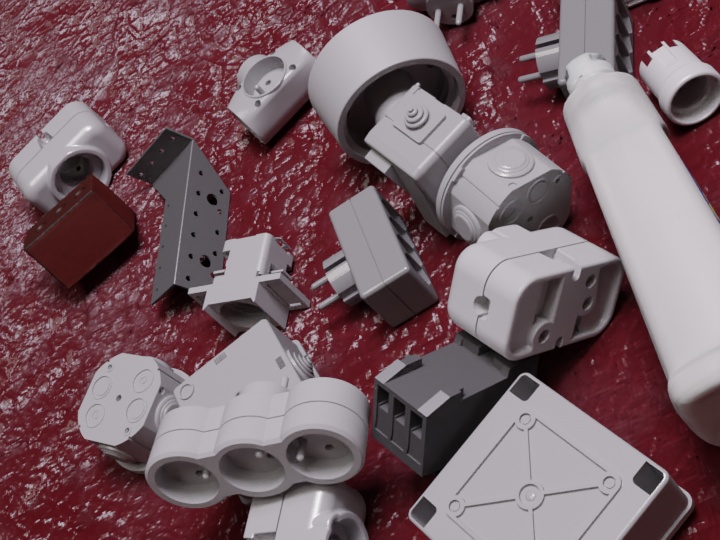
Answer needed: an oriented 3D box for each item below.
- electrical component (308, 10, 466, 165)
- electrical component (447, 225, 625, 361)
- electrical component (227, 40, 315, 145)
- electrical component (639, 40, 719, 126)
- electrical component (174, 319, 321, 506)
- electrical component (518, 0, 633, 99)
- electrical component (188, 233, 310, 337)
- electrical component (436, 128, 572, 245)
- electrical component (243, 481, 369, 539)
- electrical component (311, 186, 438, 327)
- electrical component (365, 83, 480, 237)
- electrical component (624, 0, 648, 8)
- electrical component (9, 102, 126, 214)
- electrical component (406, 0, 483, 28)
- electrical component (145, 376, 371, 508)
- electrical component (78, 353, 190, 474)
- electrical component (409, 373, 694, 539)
[{"bbox_3d":[0.024,-0.123,0.766,0.108,0.108,0.060,-33,55,11],"label":"electrical component"},{"bbox_3d":[0.101,0.010,0.636,0.059,0.095,0.053,34,125,42],"label":"electrical component"},{"bbox_3d":[-0.076,-0.154,0.890,0.077,0.044,0.079,-46,47,-1],"label":"electrical component"},{"bbox_3d":[0.205,-0.121,0.691,0.040,0.040,0.046,-33,42,11],"label":"electrical component"},{"bbox_3d":[-0.069,0.093,0.723,0.100,0.048,0.099,-38,49,5],"label":"electrical component"},{"bbox_3d":[0.145,-0.146,0.740,0.076,0.047,0.083,-10,57,28],"label":"electrical component"},{"bbox_3d":[-0.079,0.009,0.789,0.081,0.042,0.063,-9,55,28],"label":"electrical component"},{"bbox_3d":[0.093,-0.046,0.688,0.080,0.080,0.051,-45,53,1],"label":"electrical component"},{"bbox_3d":[-0.033,0.173,0.646,0.059,0.054,0.095,-5,59,31],"label":"electrical component"},{"bbox_3d":[0.000,0.000,0.740,0.076,0.047,0.083,-32,49,13],"label":"electrical component"},{"bbox_3d":[0.049,-0.074,0.722,0.061,0.096,0.062,-47,48,-1],"label":"electrical component"},{"bbox_3d":[0.164,-0.230,0.748,0.062,0.096,0.061,-19,53,22],"label":"electrical component"},{"bbox_3d":[-0.261,-0.096,0.966,0.095,0.054,0.059,-46,48,0],"label":"electrical component"},{"bbox_3d":[0.072,-0.219,0.836,0.077,0.044,0.079,-8,58,29],"label":"electrical component"},{"bbox_3d":[-0.059,0.093,0.653,0.138,0.052,0.073,-14,36,18],"label":"electrical component"},{"bbox_3d":[-0.158,0.102,0.775,0.080,0.051,0.080,-16,54,24],"label":"electrical component"},{"bbox_3d":[0.102,0.131,0.583,0.108,0.056,0.109,-50,48,-4],"label":"electrical component"}]
